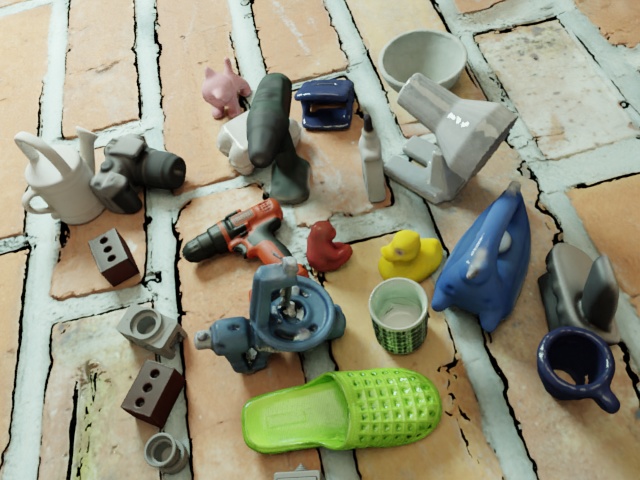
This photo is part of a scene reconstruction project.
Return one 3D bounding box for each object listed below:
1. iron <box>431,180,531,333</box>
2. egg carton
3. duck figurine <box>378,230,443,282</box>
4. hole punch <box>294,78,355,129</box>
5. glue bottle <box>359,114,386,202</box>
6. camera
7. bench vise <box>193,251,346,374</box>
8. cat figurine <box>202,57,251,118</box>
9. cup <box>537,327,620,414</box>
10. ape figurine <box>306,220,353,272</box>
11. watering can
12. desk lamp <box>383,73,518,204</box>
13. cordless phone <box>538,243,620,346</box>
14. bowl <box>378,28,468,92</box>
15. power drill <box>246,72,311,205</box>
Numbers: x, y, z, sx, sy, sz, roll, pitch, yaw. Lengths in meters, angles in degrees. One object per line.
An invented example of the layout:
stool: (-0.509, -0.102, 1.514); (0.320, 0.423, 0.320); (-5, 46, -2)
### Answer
iron: (0.256, -0.004, 0.842); (0.118, 0.142, 0.258); (20, 63, 21)
egg carton: (-0.115, -0.193, 1.074); (0.150, 0.069, 0.107); (-34, 58, -12)
duck figurine: (0.139, 0.017, 0.883); (0.104, 0.086, 0.077); (-18, 56, -2)
hole punch: (0.009, -0.274, 1.092); (0.108, 0.091, 0.101); (2, 58, 11)
glue bottle: (0.085, -0.141, 0.942); (0.037, 0.173, 0.078); (-10, 56, 4)
camera: (-0.328, -0.127, 1.049); (0.136, 0.101, 0.143); (11, 60, 17)
bench vise: (-0.072, 0.110, 0.778); (0.207, 0.220, 0.121); (-31, 57, -10)
cat figurine: (-0.192, -0.303, 1.130); (0.067, 0.118, 0.128); (5, 58, 14)
cup: (0.330, 0.180, 0.737); (0.092, 0.095, 0.117); (-29, 57, -9)
ape figurine: (0.008, 0.003, 0.910); (0.076, 0.092, 0.077); (-32, 57, -11)
watering can: (-0.463, -0.127, 1.016); (0.100, 0.194, 0.173); (4, 58, 13)
desk lamp: (0.196, -0.154, 0.907); (0.202, 0.214, 0.118); (33, 68, 27)
cordless phone: (0.358, 0.051, 0.762); (0.094, 0.185, 0.147); (-9, 56, 5)
bowl: (0.197, -0.326, 1.103); (0.167, 0.075, 0.167); (-4, 57, 7)
power drill: (-0.069, -0.157, 0.958); (0.075, 0.209, 0.229); (-5, 56, 7)
